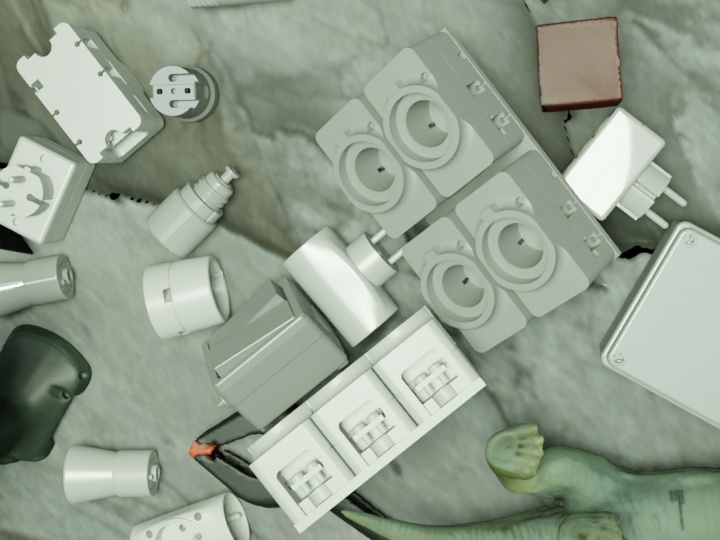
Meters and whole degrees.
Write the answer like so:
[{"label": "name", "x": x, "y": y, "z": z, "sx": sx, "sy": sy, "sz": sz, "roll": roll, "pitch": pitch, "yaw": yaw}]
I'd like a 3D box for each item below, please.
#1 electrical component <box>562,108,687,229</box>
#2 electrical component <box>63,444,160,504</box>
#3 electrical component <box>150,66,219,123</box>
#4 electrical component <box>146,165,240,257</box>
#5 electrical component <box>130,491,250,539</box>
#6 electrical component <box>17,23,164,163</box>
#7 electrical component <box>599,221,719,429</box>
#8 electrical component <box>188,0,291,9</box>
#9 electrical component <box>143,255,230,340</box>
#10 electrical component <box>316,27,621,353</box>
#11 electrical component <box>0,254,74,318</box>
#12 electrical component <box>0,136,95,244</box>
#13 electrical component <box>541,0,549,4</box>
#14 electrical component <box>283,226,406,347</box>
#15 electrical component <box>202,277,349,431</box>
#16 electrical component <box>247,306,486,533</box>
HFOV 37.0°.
[{"label": "electrical component", "x": 0.181, "y": -0.059, "z": 0.719, "sx": 0.077, "sy": 0.047, "sz": 0.065, "roll": 38, "pitch": 100, "yaw": 4}, {"label": "electrical component", "x": -0.183, "y": 0.152, "z": 0.804, "sx": 0.065, "sy": 0.044, "sz": 0.044, "roll": -1, "pitch": 96, "yaw": 4}, {"label": "electrical component", "x": -0.125, "y": -0.125, "z": 0.762, "sx": 0.040, "sy": 0.046, "sz": 0.040, "roll": 1, "pitch": 96, "yaw": 9}, {"label": "electrical component", "x": -0.118, "y": -0.044, "z": 0.772, "sx": 0.078, "sy": 0.040, "sz": 0.040, "roll": -43, "pitch": 88, "yaw": 10}, {"label": "electrical component", "x": -0.119, "y": 0.214, "z": 0.798, "sx": 0.077, "sy": 0.044, "sz": 0.079, "roll": -22, "pitch": 92, "yaw": 11}, {"label": "electrical component", "x": -0.190, "y": -0.124, "z": 0.767, "sx": 0.050, "sy": 0.056, "sz": 0.089, "roll": -38, "pitch": 89, "yaw": 11}, {"label": "electrical component", "x": 0.232, "y": 0.038, "z": 0.716, "sx": 0.109, "sy": 0.056, "sz": 0.108, "roll": 29, "pitch": 100, "yaw": 5}, {"label": "electrical component", "x": -0.090, "y": -0.206, "z": 0.749, "sx": 0.081, "sy": 0.043, "sz": 0.043, "roll": -3, "pitch": 96, "yaw": 10}, {"label": "electrical component", "x": -0.124, "y": 0.019, "z": 0.774, "sx": 0.047, "sy": 0.055, "sz": 0.055, "roll": -13, "pitch": 94, "yaw": 7}, {"label": "electrical component", "x": 0.066, "y": -0.049, "z": 0.710, "sx": 0.186, "sy": 0.060, "sz": 0.105, "roll": 53, "pitch": 130, "yaw": 1}, {"label": "electrical component", "x": -0.247, "y": 0.010, "z": 0.799, "sx": 0.065, "sy": 0.044, "sz": 0.044, "roll": -10, "pitch": 94, "yaw": 5}, {"label": "electrical component", "x": -0.237, "y": -0.057, "z": 0.772, "sx": 0.047, "sy": 0.077, "sz": 0.065, "roll": 27, "pitch": 99, "yaw": 5}, {"label": "electrical component", "x": 0.144, "y": -0.222, "z": 0.706, "sx": 0.089, "sy": 0.050, "sz": 0.055, "roll": -39, "pitch": 89, "yaw": 11}, {"label": "electrical component", "x": 0.000, "y": 0.000, "z": 0.756, "sx": 0.079, "sy": 0.043, "sz": 0.077, "roll": -41, "pitch": 89, "yaw": 10}, {"label": "electrical component", "x": -0.068, "y": 0.059, "z": 0.749, "sx": 0.096, "sy": 0.061, "sz": 0.061, "roll": -39, "pitch": 121, "yaw": 5}, {"label": "electrical component", "x": 0.004, "y": 0.095, "z": 0.713, "sx": 0.150, "sy": 0.089, "sz": 0.061, "roll": -39, "pitch": 87, "yaw": 2}]
